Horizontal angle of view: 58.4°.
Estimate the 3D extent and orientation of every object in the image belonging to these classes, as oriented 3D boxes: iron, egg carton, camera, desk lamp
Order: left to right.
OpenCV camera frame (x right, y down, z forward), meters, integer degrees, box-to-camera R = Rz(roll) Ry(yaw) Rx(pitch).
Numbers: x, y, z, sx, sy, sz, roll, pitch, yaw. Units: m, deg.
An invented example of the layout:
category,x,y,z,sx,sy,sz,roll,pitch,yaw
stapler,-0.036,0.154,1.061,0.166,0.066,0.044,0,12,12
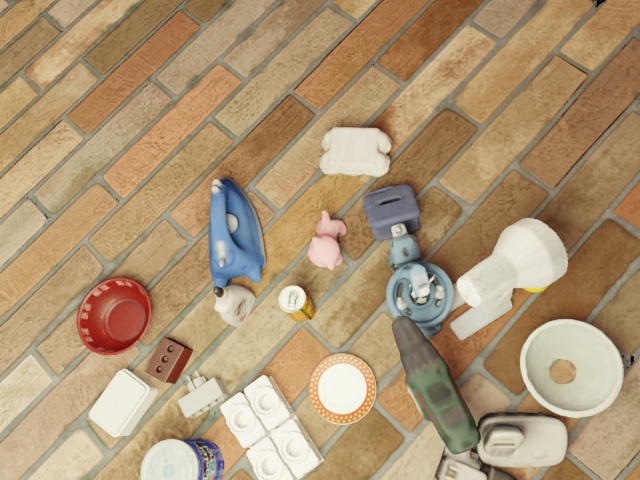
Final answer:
category,x,y,z,sx,sy,sz,roll,pitch,yaw
iron,-0.192,-0.036,1.166,0.118,0.141,0.258,-13,70,5
egg carton,0.075,-0.184,1.208,0.150,0.069,0.107,3,72,11
camera,0.257,0.424,0.959,0.136,0.101,0.143,18,76,15
desk lamp,0.311,0.073,1.006,0.203,0.214,0.117,-34,69,-2

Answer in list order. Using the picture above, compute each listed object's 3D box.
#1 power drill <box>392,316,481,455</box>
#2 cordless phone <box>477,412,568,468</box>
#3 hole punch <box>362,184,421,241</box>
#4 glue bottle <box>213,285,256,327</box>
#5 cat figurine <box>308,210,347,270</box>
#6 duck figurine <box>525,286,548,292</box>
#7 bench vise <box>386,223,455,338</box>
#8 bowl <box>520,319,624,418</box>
category,x,y,z,sx,sy,sz,roll,pitch,yaw
power drill,0.188,0.247,0.972,0.075,0.209,0.229,-29,69,0
cordless phone,0.334,0.326,0.934,0.147,0.185,0.094,-6,71,8
hole punch,0.140,-0.063,1.146,0.108,0.091,0.101,-16,70,4
glue bottle,-0.172,0.116,1.095,0.037,0.173,0.078,19,76,15
cat figurine,0.010,0.004,1.131,0.067,0.118,0.128,1,72,10
duck figurine,0.402,0.042,1.069,0.077,0.086,0.104,-2,71,9
bench vise,0.158,0.066,1.031,0.121,0.220,0.207,-34,70,-2
bowl,0.434,0.227,1.009,0.167,0.075,0.167,-3,71,9
